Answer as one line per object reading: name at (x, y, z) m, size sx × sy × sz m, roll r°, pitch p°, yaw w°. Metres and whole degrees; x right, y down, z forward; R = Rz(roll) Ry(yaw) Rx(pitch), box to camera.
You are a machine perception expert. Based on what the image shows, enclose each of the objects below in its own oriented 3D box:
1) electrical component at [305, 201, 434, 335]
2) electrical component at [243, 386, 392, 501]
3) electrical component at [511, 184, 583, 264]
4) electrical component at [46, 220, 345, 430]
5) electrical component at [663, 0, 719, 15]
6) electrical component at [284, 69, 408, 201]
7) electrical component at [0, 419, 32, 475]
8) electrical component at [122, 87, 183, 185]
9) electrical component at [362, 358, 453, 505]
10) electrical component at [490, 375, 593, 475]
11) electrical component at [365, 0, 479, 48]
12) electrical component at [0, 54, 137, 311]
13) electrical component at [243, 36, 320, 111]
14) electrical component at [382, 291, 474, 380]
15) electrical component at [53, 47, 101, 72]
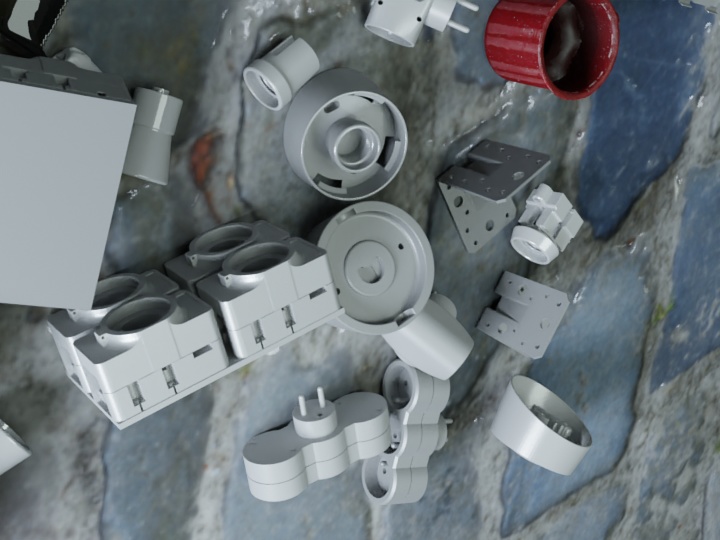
electrical component at (0.000, 0.000, 0.888) m, size 0.108 × 0.060 × 0.108 m, roll 2°, pitch 85°, yaw -26°
electrical component at (-0.037, 0.135, 0.920) m, size 0.138 × 0.052 × 0.073 m, roll -22°, pitch 117°, yaw -28°
electrical component at (0.174, -0.039, 1.015) m, size 0.066 × 0.048 × 0.055 m, roll 46°, pitch 70°, yaw -37°
electrical component at (-0.121, 0.029, 0.790) m, size 0.186 × 0.105 × 0.060 m, roll -27°, pitch 119°, yaw -26°
electrical component at (0.313, -0.286, 1.010) m, size 0.121 × 0.078 × 0.063 m, roll 2°, pitch 134°, yaw -36°
electrical component at (-0.012, -0.107, 0.862) m, size 0.099 × 0.064 × 0.099 m, roll -9°, pitch 117°, yaw -19°
electrical component at (-0.268, 0.134, 0.761) m, size 0.055 × 0.045 × 0.045 m, roll -46°, pitch 126°, yaw -13°
electrical component at (-0.151, -0.097, 0.767) m, size 0.044 × 0.044 × 0.065 m, roll 14°, pitch 92°, yaw -38°
electrical component at (0.055, 0.148, 0.990) m, size 0.074 × 0.052 × 0.138 m, roll 4°, pitch 104°, yaw -36°
electrical component at (0.179, 0.154, 1.055) m, size 0.099 × 0.099 × 0.064 m, roll 23°, pitch 98°, yaw -38°
electrical component at (0.055, -0.214, 0.856) m, size 0.079 × 0.043 × 0.077 m, roll 23°, pitch 93°, yaw -4°
electrical component at (-0.209, -0.057, 0.702) m, size 0.089 × 0.061 × 0.150 m, roll 7°, pitch 116°, yaw -25°
electrical component at (-0.059, -0.150, 0.814) m, size 0.046 × 0.040 × 0.040 m, roll -45°, pitch 126°, yaw -21°
electrical component at (0.063, 0.047, 0.958) m, size 0.077 × 0.044 × 0.079 m, roll 38°, pitch 38°, yaw -4°
electrical component at (-0.186, -0.121, 0.737) m, size 0.035 × 0.035 × 0.061 m, roll -51°, pitch 129°, yaw -10°
